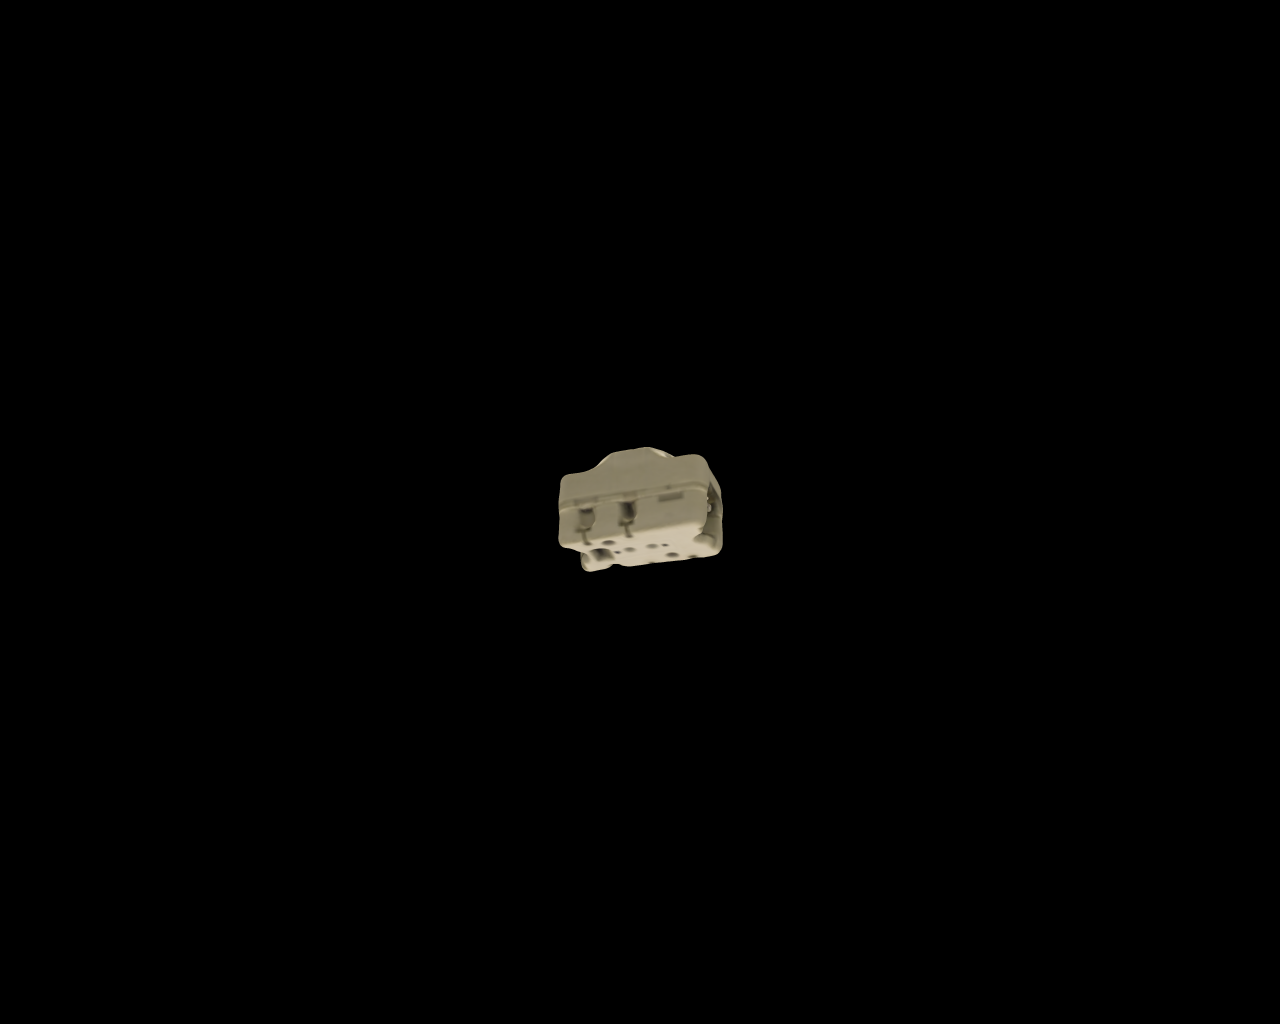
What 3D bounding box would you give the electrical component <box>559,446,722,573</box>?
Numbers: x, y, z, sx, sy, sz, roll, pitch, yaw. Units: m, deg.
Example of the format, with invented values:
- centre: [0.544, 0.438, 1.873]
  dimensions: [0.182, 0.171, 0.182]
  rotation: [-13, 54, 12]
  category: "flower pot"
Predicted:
- centre: [0.001, -0.003, 0.650]
  dimensions: [0.089, 0.056, 0.050]
  rotation: [-8, -28, 16]
  category: "electrical component"
